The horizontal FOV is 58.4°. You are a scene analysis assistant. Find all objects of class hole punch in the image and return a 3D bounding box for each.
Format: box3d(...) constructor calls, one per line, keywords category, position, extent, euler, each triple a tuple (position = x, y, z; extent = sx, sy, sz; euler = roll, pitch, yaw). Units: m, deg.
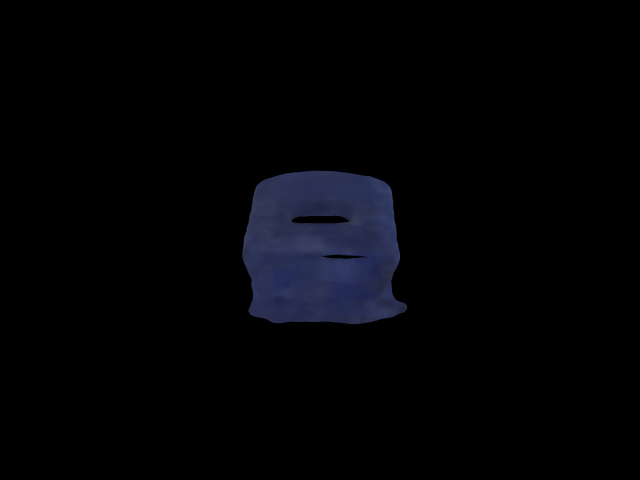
box3d(category="hole punch", position=(0.004, 0.001, 0.400), extent=(0.108, 0.091, 0.101), euler=(0, 13, 0))
